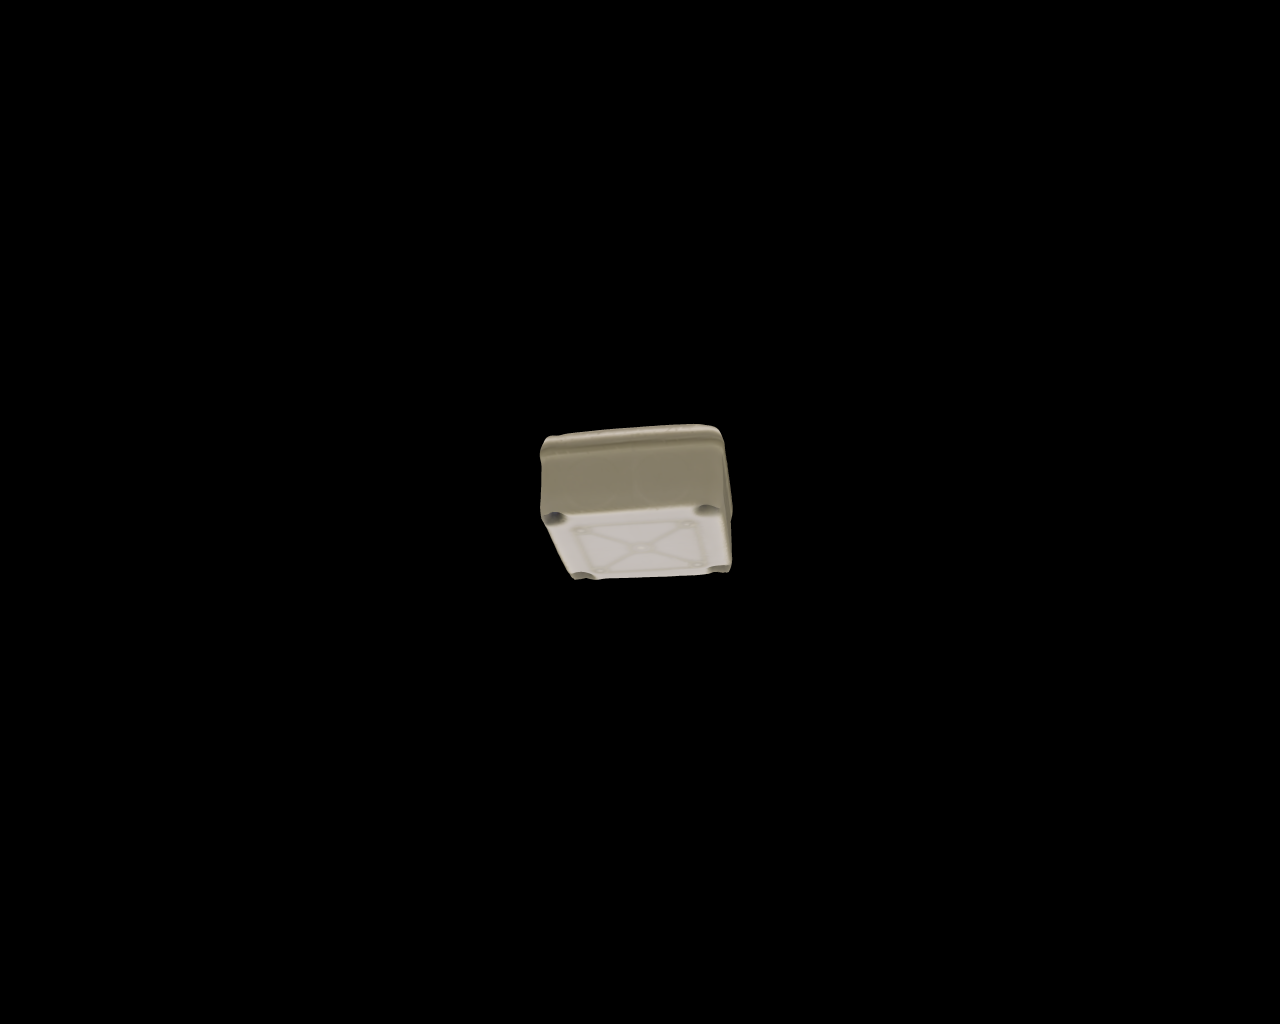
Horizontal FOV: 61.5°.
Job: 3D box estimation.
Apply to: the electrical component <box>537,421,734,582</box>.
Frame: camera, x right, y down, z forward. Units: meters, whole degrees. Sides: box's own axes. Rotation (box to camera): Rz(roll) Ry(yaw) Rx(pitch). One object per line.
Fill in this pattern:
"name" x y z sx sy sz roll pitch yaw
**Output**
"electrical component" 0.001 -0.003 0.650 0.109 0.056 0.108 -3 -26 7
